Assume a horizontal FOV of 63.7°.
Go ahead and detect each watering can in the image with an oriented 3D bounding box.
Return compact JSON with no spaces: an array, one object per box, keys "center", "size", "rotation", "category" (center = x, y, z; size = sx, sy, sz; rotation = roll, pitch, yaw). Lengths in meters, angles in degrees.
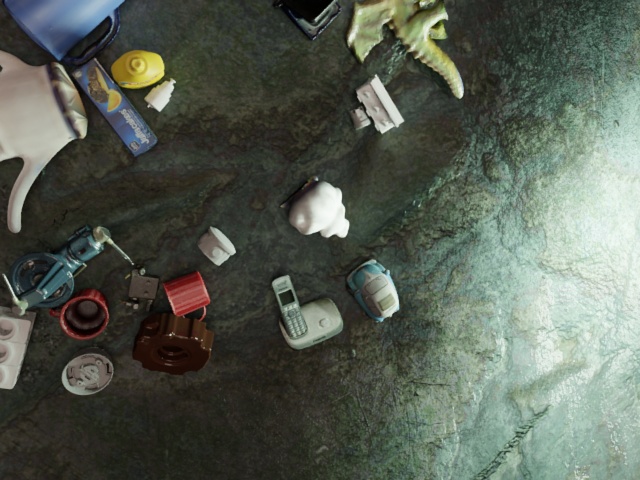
[{"center":[-0.564,-0.205,0.999],"size":[0.225,0.104,0.344],"rotation":[-19,102,-14],"category":"watering can"}]

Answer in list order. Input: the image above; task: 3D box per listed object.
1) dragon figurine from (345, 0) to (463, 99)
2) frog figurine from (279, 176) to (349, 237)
[{"center":[0.179,-0.496,1.213],"size":[0.242,0.123,0.406],"rotation":[-19,103,4],"category":"dragon figurine"},{"center":[0.004,-0.060,1.200],"size":[0.159,0.121,0.139],"rotation":[46,65,-8],"category":"frog figurine"}]
